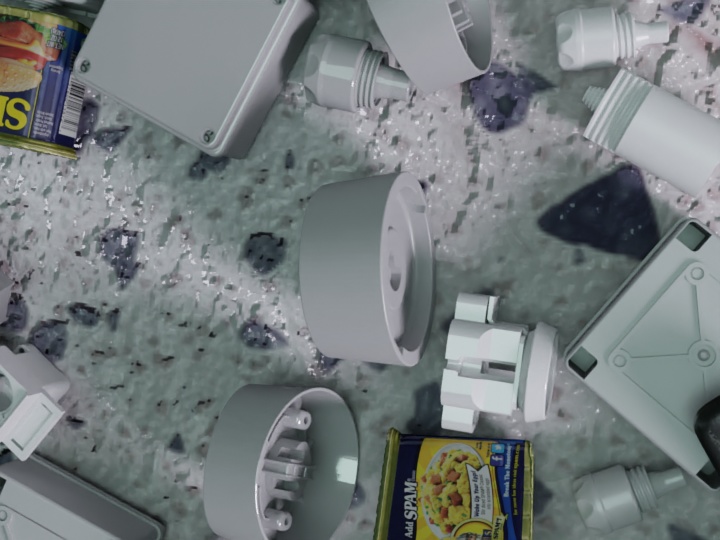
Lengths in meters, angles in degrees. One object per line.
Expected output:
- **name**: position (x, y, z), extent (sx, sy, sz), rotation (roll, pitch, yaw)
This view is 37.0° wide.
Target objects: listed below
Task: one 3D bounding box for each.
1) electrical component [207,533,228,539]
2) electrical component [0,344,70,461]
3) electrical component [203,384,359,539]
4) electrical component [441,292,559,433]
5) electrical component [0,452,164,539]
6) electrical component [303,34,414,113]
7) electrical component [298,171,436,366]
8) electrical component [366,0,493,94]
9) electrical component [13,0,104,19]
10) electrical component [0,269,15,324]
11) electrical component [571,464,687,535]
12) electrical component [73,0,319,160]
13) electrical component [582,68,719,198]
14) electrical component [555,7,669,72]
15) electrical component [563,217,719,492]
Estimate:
- **electrical component**: position (-0.091, 0.196, 0.642), extent (0.043, 0.077, 0.079), rotation (39, 99, 9)
- **electrical component**: position (-0.220, 0.075, 0.676), extent (0.081, 0.064, 0.042), rotation (42, 98, 8)
- **electrical component**: position (-0.046, 0.114, 0.623), extent (0.064, 0.099, 0.099), rotation (7, 93, 19)
- **electrical component**: position (0.081, 0.055, 0.611), extent (0.057, 0.058, 0.078), rotation (8, 92, 15)
- **electrical component**: position (-0.196, 0.188, 0.676), extent (0.109, 0.056, 0.108), rotation (26, 96, 11)
- **electrical component**: position (0.001, -0.113, 0.633), extent (0.062, 0.043, 0.043), rotation (13, 94, 11)
- **electrical component**: position (0.000, 0.000, 0.605), extent (0.060, 0.108, 0.108), rotation (-1, 91, 19)
- **electrical component**: position (0.041, -0.150, 0.597), extent (0.064, 0.099, 0.099), rotation (-25, 86, 18)
- **electrical component**: position (-0.189, -0.210, 0.671), extent (0.100, 0.048, 0.099), rotation (15, 95, 13)
- **electrical component**: position (-0.288, -0.004, 0.683), extent (0.121, 0.063, 0.078), rotation (42, 140, 9)
- **electrical component**: position (0.153, 0.126, 0.608), extent (0.061, 0.035, 0.035), rotation (-21, 86, 9)
- **electrical component**: position (-0.098, -0.138, 0.648), extent (0.109, 0.056, 0.108), rotation (30, 97, 11)
- **electrical component**: position (0.161, -0.079, 0.597), extent (0.081, 0.043, 0.043), rotation (31, 98, 10)
- **electrical component**: position (0.142, -0.131, 0.605), extent (0.061, 0.035, 0.035), rotation (-3, 90, 10)
- **electrical component**: position (0.185, 0.044, 0.587), extent (0.109, 0.056, 0.108), rotation (41, 99, 9)
